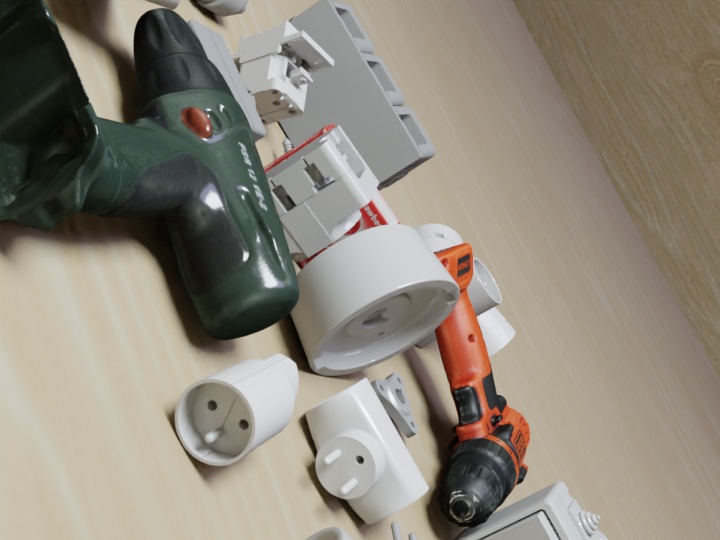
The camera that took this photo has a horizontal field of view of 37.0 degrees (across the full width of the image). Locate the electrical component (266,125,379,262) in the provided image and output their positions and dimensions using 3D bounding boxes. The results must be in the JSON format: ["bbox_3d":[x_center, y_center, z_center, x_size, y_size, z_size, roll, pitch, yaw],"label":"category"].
[{"bbox_3d":[-0.037,-0.044,0.705,0.055,0.089,0.050,54,20,-13],"label":"electrical component"}]

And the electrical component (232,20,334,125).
[{"bbox_3d":[-0.066,-0.148,0.822,0.042,0.081,0.063,37,51,-46],"label":"electrical component"}]

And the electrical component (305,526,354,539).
[{"bbox_3d":[-0.012,0.159,0.524,0.047,0.055,0.055,50,21,-13],"label":"electrical component"}]

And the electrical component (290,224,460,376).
[{"bbox_3d":[0.003,0.014,0.700,0.108,0.108,0.060,21,36,-60],"label":"electrical component"}]

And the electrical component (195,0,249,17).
[{"bbox_3d":[-0.116,-0.229,0.855,0.062,0.043,0.043,14,48,-61],"label":"electrical component"}]

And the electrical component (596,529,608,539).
[{"bbox_3d":[0.196,0.244,0.919,0.062,0.048,0.048,35,29,-63],"label":"electrical component"}]

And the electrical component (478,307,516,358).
[{"bbox_3d":[0.102,0.052,0.957,0.047,0.055,0.055,54,20,-3],"label":"electrical component"}]

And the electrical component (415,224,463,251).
[{"bbox_3d":[0.065,-0.005,0.951,0.055,0.055,0.047,49,26,-27],"label":"electrical component"}]

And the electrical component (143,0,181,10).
[{"bbox_3d":[-0.142,-0.214,0.658,0.057,0.078,0.113,12,19,-32],"label":"electrical component"}]

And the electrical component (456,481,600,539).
[{"bbox_3d":[0.119,0.190,0.730,0.061,0.096,0.061,61,20,7],"label":"electrical component"}]

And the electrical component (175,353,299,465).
[{"bbox_3d":[-0.058,0.069,0.559,0.043,0.043,0.081,60,19,4],"label":"electrical component"}]

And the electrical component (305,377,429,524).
[{"bbox_3d":[-0.002,0.111,0.632,0.077,0.044,0.079,60,20,4],"label":"electrical component"}]

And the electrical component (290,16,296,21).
[{"bbox_3d":[-0.024,-0.187,0.996,0.108,0.056,0.108,52,21,-18],"label":"electrical component"}]

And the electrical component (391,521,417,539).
[{"bbox_3d":[0.031,0.179,0.608,0.083,0.047,0.075,41,26,-40],"label":"electrical component"}]

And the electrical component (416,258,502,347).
[{"bbox_3d":[0.063,0.012,0.884,0.079,0.077,0.043,56,20,-7],"label":"electrical component"}]

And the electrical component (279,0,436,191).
[{"bbox_3d":[-0.015,-0.136,0.893,0.150,0.089,0.062,59,20,2],"label":"electrical component"}]

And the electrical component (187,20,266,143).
[{"bbox_3d":[-0.096,-0.114,0.729,0.076,0.047,0.083,13,49,-65],"label":"electrical component"}]
